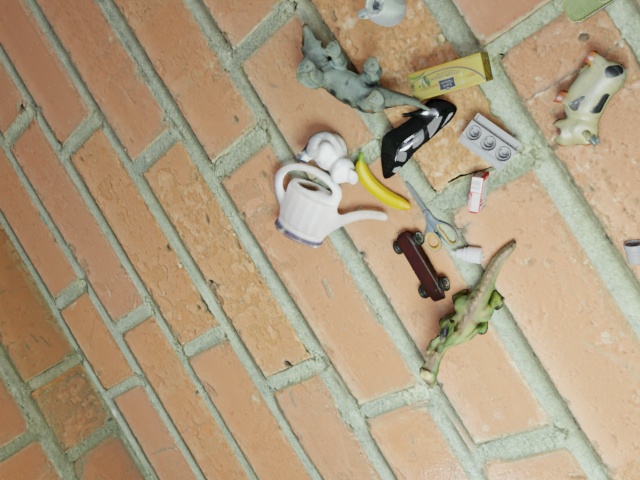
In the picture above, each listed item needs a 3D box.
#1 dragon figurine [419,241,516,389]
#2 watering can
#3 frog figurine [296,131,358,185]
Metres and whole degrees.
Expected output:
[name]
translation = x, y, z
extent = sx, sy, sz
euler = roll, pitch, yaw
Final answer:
[dragon figurine]
translation = 0.345, 0.194, 1.250
extent = 0.123, 0.245, 0.402
euler = 30, 120, 22
[watering can]
translation = 0.004, -0.072, 1.434
extent = 0.350, 0.105, 0.220
euler = 32, 119, 18
[frog figurine]
translation = 0.039, -0.216, 1.349
extent = 0.161, 0.136, 0.123
euler = 30, 90, 39
